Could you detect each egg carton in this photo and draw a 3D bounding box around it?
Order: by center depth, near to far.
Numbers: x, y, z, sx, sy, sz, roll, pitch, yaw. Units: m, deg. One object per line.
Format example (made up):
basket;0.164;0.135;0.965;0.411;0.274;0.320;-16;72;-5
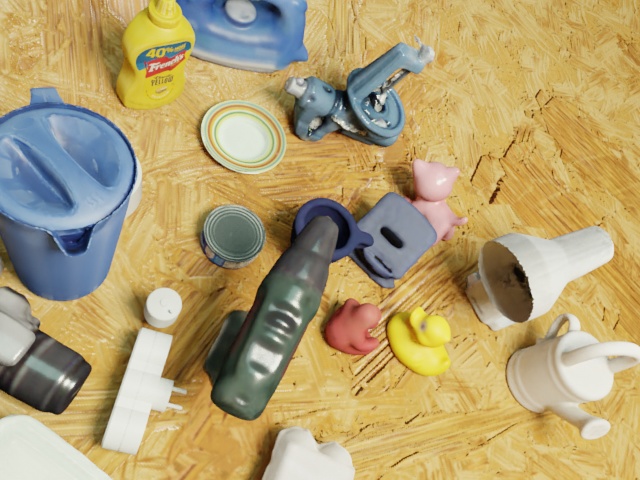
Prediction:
egg carton;-0.022;0.301;0.663;0.107;0.069;0.150;26;58;-10

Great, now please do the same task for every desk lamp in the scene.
desk lamp;0.306;0.052;0.840;0.204;0.213;0.118;-15;73;-29

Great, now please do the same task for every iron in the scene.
iron;-0.130;-0.355;0.887;0.259;0.141;0.118;-1;66;-24

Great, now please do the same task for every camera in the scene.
camera;-0.322;0.135;0.592;0.137;0.100;0.143;32;58;-6

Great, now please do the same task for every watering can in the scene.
watering can;0.369;0.189;0.814;0.101;0.193;0.173;-8;70;-26

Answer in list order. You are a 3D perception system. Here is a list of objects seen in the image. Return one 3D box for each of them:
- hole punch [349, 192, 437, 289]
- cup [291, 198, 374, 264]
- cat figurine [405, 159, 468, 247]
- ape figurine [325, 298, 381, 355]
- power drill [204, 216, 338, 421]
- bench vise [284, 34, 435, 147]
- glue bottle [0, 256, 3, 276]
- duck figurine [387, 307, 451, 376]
hole punch;0.104;0.001;0.849;0.108;0.091;0.101;43;57;1
cup;0.007;0.003;0.804;0.118;0.094;0.091;12;62;-18
cat figurine;0.185;-0.067;0.902;0.067;0.117;0.128;-25;78;-31
ape figurine;0.052;0.113;0.772;0.076;0.092;0.078;0;66;-24
power drill;-0.063;0.099;0.659;0.076;0.208;0.230;28;58;-9
bench vise;0.062;-0.215;0.858;0.208;0.219;0.121;-10;70;-27
glue bottle;-0.377;-0.002;0.590;0.078;0.173;0.037;19;60;-14
duck figurine;0.152;0.139;0.807;0.078;0.086;0.104;-34;83;-32
